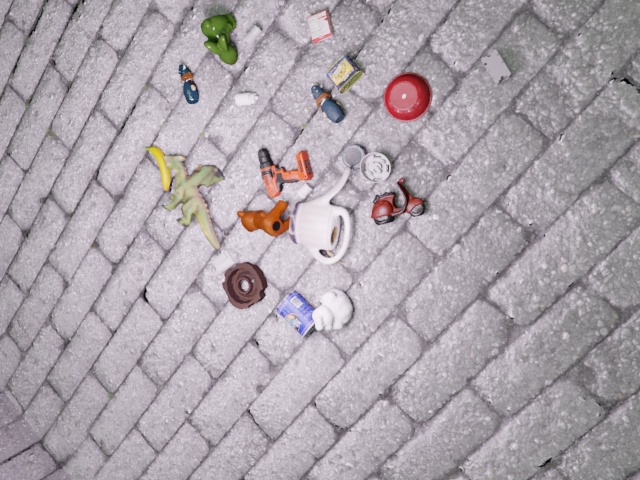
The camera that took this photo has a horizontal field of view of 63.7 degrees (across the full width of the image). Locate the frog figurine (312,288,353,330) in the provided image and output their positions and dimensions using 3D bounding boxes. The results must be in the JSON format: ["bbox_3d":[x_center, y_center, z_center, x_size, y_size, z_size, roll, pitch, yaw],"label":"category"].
[{"bbox_3d":[0.040,0.242,1.766,0.122,0.160,0.137,-6,94,22],"label":"frog figurine"}]

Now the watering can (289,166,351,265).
[{"bbox_3d":[0.005,-0.089,1.776,0.225,0.104,0.345,9,100,22],"label":"watering can"}]

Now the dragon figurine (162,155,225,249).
[{"bbox_3d":[-0.463,-0.177,1.973,0.413,0.122,0.241,40,101,13],"label":"dragon figurine"}]
